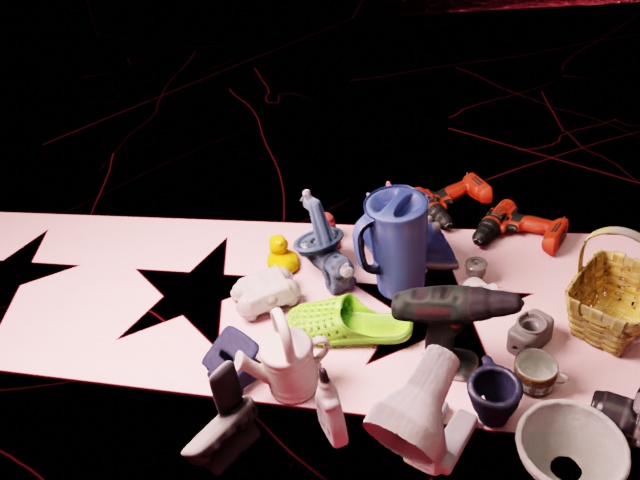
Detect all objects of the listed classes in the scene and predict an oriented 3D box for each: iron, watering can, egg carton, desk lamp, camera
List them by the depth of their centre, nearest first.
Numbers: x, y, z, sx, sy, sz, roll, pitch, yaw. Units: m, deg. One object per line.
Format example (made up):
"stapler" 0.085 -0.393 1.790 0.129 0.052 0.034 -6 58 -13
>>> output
"desk lamp" 0.166 0.282 0.913 0.117 0.214 0.204 18 45 31
"camera" 0.520 0.279 0.937 0.136 0.101 0.143 16 44 29
"watering can" -0.069 0.213 1.066 0.173 0.194 0.100 -31 43 -26
"egg carton" -0.122 0.121 1.297 0.150 0.069 0.107 -20 39 -14
"iron" 0.212 -0.026 1.358 0.257 0.142 0.119 19 46 32

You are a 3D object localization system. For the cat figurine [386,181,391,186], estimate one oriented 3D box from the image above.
"cat figurine" 0.192 -0.102 1.479 0.067 0.118 0.127 -11 38 -2

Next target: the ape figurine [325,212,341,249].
"ape figurine" 0.019 -0.028 1.440 0.076 0.092 0.078 11 42 24

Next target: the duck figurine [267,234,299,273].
"duck figurine" -0.095 0.029 1.395 0.078 0.086 0.104 -22 39 -16

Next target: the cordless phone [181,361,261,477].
"cordless phone" -0.183 0.299 0.986 0.093 0.185 0.148 20 46 33

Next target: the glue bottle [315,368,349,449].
"glue bottle" 0.016 0.279 0.981 0.037 0.173 0.078 -20 39 -14

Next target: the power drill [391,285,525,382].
"power drill" 0.248 0.164 1.052 0.229 0.209 0.076 5 40 18

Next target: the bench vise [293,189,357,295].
"bench vise" 0.020 -0.002 1.301 0.206 0.220 0.122 26 50 37

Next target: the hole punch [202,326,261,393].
"hole punch" -0.174 0.240 1.137 0.108 0.091 0.101 25 49 36

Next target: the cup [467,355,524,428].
"cup" 0.299 0.270 0.998 0.091 0.095 0.117 -6 38 4

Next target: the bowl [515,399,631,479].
"bowl" 0.393 0.341 0.905 0.167 0.075 0.167 -6 38 5
